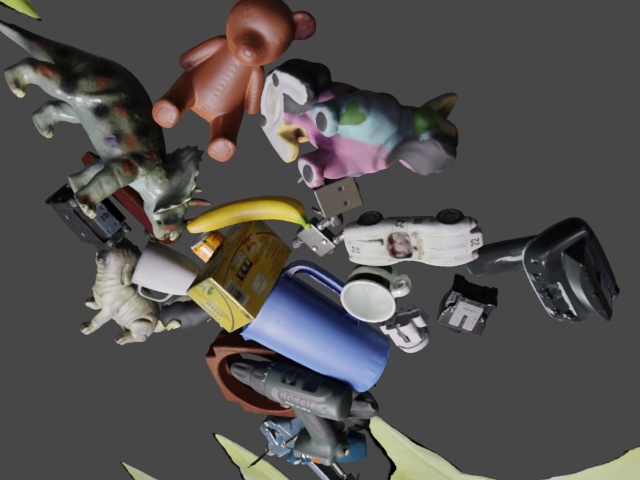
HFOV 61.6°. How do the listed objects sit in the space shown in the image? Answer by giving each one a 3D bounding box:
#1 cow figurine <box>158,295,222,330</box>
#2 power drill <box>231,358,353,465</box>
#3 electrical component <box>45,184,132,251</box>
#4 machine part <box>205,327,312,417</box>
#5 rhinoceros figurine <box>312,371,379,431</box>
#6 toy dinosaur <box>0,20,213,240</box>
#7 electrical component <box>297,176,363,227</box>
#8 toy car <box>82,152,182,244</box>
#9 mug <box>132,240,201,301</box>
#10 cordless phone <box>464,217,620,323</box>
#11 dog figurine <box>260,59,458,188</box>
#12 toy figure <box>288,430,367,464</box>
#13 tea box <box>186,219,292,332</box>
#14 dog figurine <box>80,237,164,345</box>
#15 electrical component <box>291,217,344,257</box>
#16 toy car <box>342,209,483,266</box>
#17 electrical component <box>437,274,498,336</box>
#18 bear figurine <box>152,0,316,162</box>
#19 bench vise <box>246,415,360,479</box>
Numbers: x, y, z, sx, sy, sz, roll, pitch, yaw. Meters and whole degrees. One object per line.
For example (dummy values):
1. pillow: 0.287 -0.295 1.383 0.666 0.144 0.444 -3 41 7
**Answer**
1. cow figurine: -0.219 0.125 0.993 0.167 0.098 0.068 -9 117 27
2. power drill: -0.039 0.303 0.972 0.232 0.086 0.207 3 121 31
3. electrical component: -0.393 -0.041 0.921 0.134 0.058 0.114 4 138 47
4. machine part: -0.106 0.251 1.059 0.202 0.087 0.200 -1 126 24
5. rhinoceros figurine: 0.052 0.306 1.034 0.112 0.073 0.190 -24 129 20
6. toy dinosaur: -0.300 -0.171 0.769 0.131 0.192 0.404 11 128 65
7. electrical component: 0.016 -0.071 0.783 0.078 0.045 0.102 -28 120 5
8. toy car: -0.310 -0.072 0.899 0.202 0.053 0.089 48 148 -17
9. mug: -0.279 0.067 0.974 0.107 0.081 0.109 21 106 -10
10. cordless phone: 0.304 0.054 0.759 0.184 0.089 0.146 -13 123 42
11. dog figurine: 0.060 -0.142 0.645 0.192 0.219 0.108 52 140 36
12. toy figure: 0.013 0.405 1.046 0.155 0.058 0.064 -4 143 -2
13. tea box: -0.122 0.047 0.844 0.068 0.170 0.098 -30 110 35
14. dog figurine: -0.358 0.093 1.033 0.172 0.121 0.190 13 120 -35
15. electrical component: -0.002 -0.003 0.856 0.063 0.021 0.094 43 129 -16
16. toy car: 0.133 0.000 0.782 0.202 0.056 0.073 0 127 22
17. electrical component: 0.224 0.115 0.847 0.075 0.048 0.119 22 130 4
18. bear figurine: -0.103 -0.211 0.661 0.120 0.132 0.196 33 138 -24
19. bench vise: -0.014 0.455 1.151 0.223 0.129 0.240 -42 86 21
